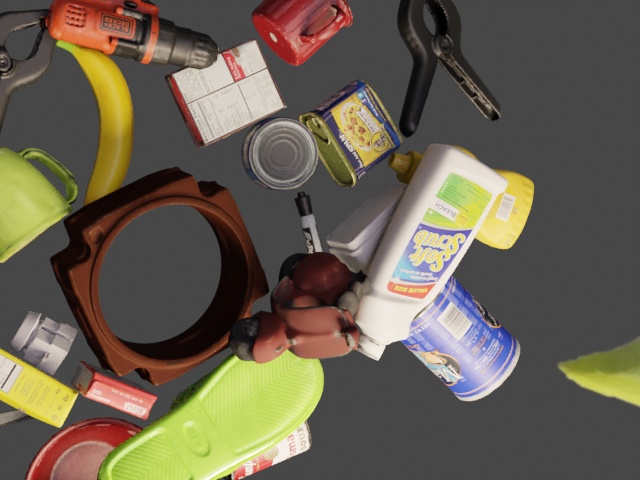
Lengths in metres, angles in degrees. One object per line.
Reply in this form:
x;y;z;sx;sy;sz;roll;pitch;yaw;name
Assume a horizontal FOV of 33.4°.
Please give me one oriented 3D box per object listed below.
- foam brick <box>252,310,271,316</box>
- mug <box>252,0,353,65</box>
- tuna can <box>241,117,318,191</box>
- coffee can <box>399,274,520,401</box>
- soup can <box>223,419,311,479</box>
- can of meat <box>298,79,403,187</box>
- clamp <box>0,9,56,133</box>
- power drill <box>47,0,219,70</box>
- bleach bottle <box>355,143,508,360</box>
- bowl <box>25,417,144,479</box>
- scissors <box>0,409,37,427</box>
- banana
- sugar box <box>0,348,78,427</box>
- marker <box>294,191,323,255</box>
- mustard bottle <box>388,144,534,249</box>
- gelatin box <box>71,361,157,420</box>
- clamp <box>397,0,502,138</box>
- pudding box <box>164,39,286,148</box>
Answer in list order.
-0.062;0.128;1.231;0.053;0.051;0.078;-33;104;-18;foam brick
-0.017;-0.249;1.205;0.081;0.117;0.093;-44;132;-10;mug
-0.046;-0.100;1.235;0.086;0.034;0.086;-2;96;-17;tuna can
0.159;0.112;1.295;0.140;0.103;0.102;44;76;-18;coffee can
-0.070;0.228;1.224;0.102;0.069;0.068;-19;99;-21;soup can
0.038;-0.128;1.261;0.083;0.058;0.102;-37;105;-19;can of meat
-0.333;-0.173;1.115;0.171;0.039;0.120;-39;116;-19;clamp
-0.188;-0.283;1.141;0.184;0.057;0.187;10;81;-24;power drill
0.115;0.021;1.215;0.102;0.068;0.251;28;86;-25;bleach bottle
-0.244;0.268;1.159;0.161;0.055;0.162;-1;93;-22;bowl
-0.376;0.216;1.124;0.201;0.016;0.096;6;91;-23;scissors
-0.236;-0.125;1.161;0.069;0.037;0.198;-9;94;-4;banana
-0.338;0.130;1.088;0.176;0.093;0.048;31;73;-16;sugar box
-0.008;0.002;1.267;0.020;0.020;0.121;-17;98;-21;marker
0.168;-0.064;1.316;0.191;0.058;0.096;22;89;-22;mustard bottle
-0.223;0.162;1.146;0.073;0.089;0.030;26;83;-22;gelatin box
0.135;-0.226;1.295;0.164;0.036;0.210;-22;96;-37;clamp
-0.107;-0.167;1.210;0.113;0.039;0.090;-27;102;-18;pudding box
